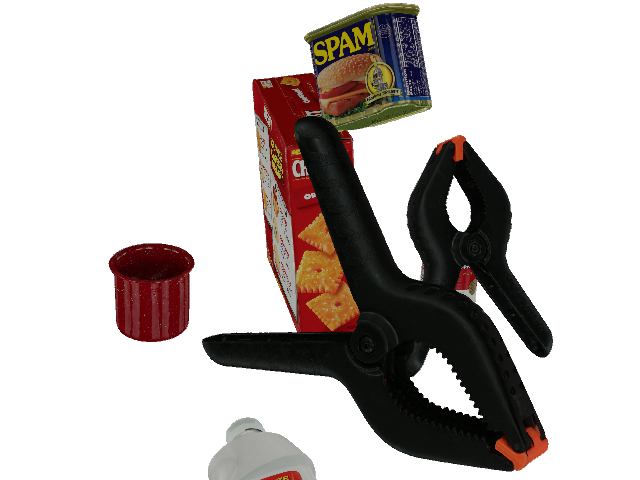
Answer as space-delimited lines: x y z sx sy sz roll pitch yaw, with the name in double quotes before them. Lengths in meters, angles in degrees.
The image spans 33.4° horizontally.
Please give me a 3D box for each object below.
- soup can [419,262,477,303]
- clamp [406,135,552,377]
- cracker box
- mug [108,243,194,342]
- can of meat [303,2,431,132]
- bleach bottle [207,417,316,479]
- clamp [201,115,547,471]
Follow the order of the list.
"soup can" 0.152 0.048 1.262 0.068 0.102 0.068 3 15 -1
"clamp" 0.094 0.015 0.758 0.120 0.171 0.039 -14 -3 -26
"cracker box" -0.012 -0.036 1.052 0.072 0.214 0.164 -9 32 -11
"mug" -0.195 0.055 1.193 0.093 0.081 0.117 -20 35 -39
"can of meat" 0.040 -0.140 0.885 0.057 0.084 0.102 -7 -3 -45
"bleach bottle" -0.036 0.212 0.717 0.102 0.068 0.251 -10 32 -10
"clamp" 0.033 0.041 0.567 0.210 0.165 0.036 31 26 28
